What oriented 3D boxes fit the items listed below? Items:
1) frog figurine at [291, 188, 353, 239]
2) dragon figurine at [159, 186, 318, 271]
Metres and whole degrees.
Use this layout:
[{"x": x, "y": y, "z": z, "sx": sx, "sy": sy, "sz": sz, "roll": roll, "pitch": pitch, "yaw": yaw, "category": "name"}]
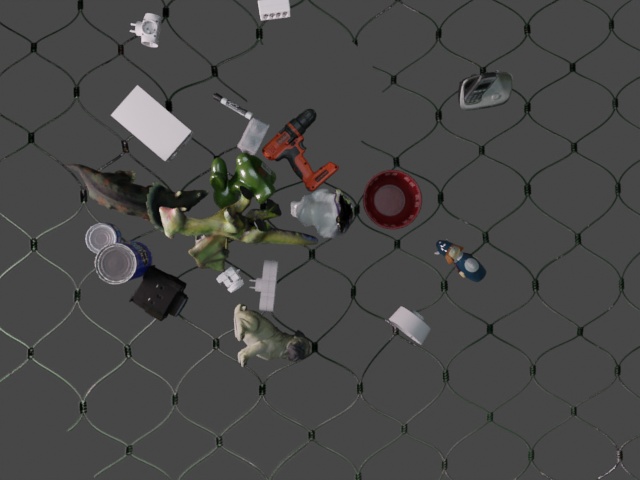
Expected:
[{"x": 0.004, "y": -0.070, "z": 1.397, "sx": 0.159, "sy": 0.136, "sz": 0.124, "roll": -6, "pitch": 11, "yaw": 33, "category": "frog figurine"}, {"x": -0.216, "y": -0.002, "z": 1.317, "sx": 0.240, "sy": 0.125, "sz": 0.406, "roll": -38, "pitch": -46, "yaw": 26, "category": "dragon figurine"}]
